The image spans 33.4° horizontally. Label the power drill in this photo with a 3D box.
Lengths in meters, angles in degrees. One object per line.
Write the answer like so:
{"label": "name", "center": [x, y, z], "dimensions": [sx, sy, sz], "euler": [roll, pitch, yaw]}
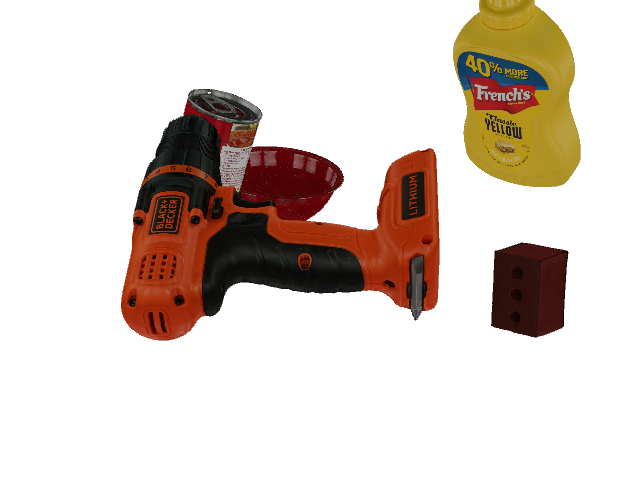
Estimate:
{"label": "power drill", "center": [-0.022, -0.016, 0.657], "dimensions": [0.187, 0.057, 0.184], "euler": [-2, 45, 5]}

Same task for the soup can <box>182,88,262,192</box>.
{"label": "soup can", "center": [-0.099, -0.076, 0.960], "dimensions": [0.068, 0.102, 0.068], "euler": [16, 25, -8]}

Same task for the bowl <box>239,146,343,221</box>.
{"label": "bowl", "center": [-0.055, -0.061, 1.300], "dimensions": [0.162, 0.055, 0.162], "euler": [5, 26, -3]}

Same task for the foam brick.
{"label": "foam brick", "center": [0.199, 0.046, 1.015], "dimensions": [0.053, 0.078, 0.051], "euler": [12, 19, 41]}

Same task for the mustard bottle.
{"label": "mustard bottle", "center": [0.154, -0.129, 0.845], "dimensions": [0.096, 0.058, 0.191], "euler": [22, -33, 31]}
